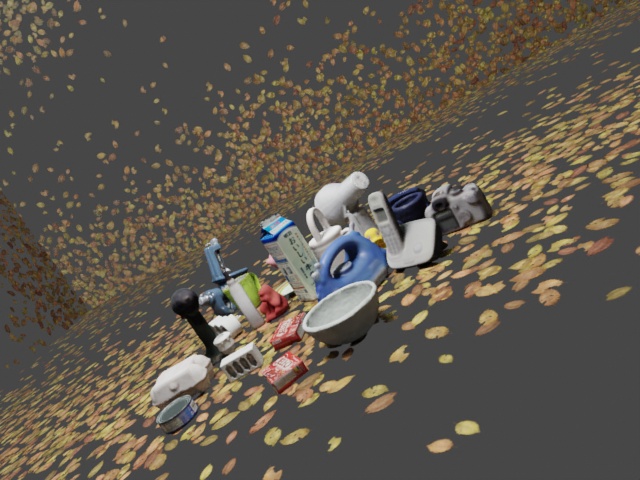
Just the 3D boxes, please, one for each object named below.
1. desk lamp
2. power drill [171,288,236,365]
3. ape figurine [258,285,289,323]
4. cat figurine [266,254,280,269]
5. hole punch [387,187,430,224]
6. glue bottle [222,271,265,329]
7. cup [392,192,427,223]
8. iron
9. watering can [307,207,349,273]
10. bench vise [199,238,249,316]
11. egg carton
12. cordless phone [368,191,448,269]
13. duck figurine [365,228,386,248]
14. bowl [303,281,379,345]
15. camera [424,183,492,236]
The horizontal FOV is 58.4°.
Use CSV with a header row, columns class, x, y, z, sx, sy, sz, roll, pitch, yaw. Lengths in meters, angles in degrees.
class,x,y,z,sx,sy,sz,roll,pitch,yaw
desk lamp,0.106,-0.078,1.575,0.202,0.214,0.118,-16,20,50
power drill,-0.305,0.208,1.447,0.076,0.208,0.229,-36,14,-20
ape figurine,-0.128,0.159,1.493,0.076,0.092,0.077,-37,14,-24
cat figurine,-0.102,0.055,1.774,0.128,0.118,0.067,-33,13,-8
hole punch,0.251,-0.108,1.637,0.108,0.091,0.101,-26,14,22
glue bottle,-0.208,0.153,1.515,0.037,0.173,0.078,-33,13,-8
cup,0.231,-0.057,1.476,0.117,0.095,0.091,-28,13,13
iron,0.049,0.071,1.303,0.118,0.141,0.259,-18,18,45
watering can,0.013,0.006,1.514,0.173,0.194,0.101,-30,13,6
bench vise,-0.306,0.113,1.789,0.121,0.220,0.208,-25,14,27
egg carton,-0.319,0.331,1.329,0.150,0.069,0.107,-30,13,6
cordless phone,0.185,-0.031,1.275,0.147,0.185,0.094,-17,19,47
duck figurine,0.144,0.009,1.449,0.077,0.086,0.104,-31,13,1
bowl,0.053,0.155,1.124,0.167,0.075,0.167,-30,13,8
camera,0.331,-0.094,1.374,0.142,0.101,0.137,-23,15,33
